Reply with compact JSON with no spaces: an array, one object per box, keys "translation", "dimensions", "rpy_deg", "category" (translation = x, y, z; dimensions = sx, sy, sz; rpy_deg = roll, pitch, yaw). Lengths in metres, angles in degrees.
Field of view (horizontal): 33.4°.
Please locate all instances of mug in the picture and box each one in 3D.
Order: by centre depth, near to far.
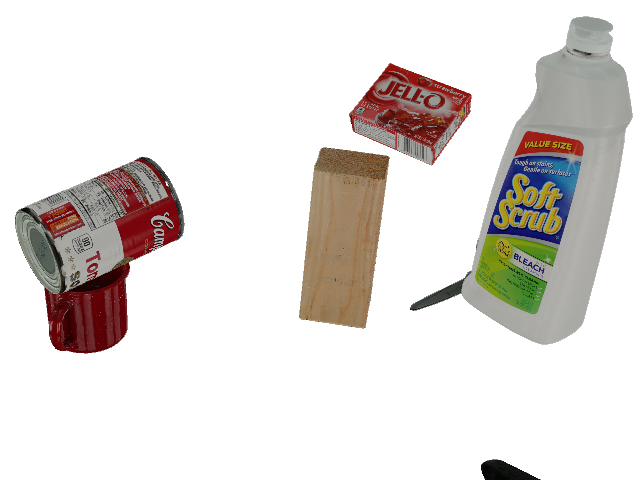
[{"translation":[-0.246,0.069,1.101],"dimensions":[0.093,0.081,0.117],"rpy_deg":[9,32,10],"category":"mug"}]

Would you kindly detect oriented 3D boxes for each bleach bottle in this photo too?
[{"translation":[0.173,-0.047,0.806],"dimensions":[0.067,0.251,0.103],"rpy_deg":[-23,42,-35],"category":"bleach bottle"}]

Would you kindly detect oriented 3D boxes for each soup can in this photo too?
[{"translation":[-0.159,-0.012,0.773],"dimensions":[0.102,0.068,0.069],"rpy_deg":[-27,14,-30],"category":"soup can"}]

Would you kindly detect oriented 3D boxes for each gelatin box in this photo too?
[{"translation":[0.083,-0.118,0.983],"dimensions":[0.089,0.073,0.030],"rpy_deg":[26,-28,22],"category":"gelatin box"}]

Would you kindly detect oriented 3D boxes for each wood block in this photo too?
[{"translation":[0.029,-0.004,1.367],"dimensions":[0.090,0.206,0.090],"rpy_deg":[8,25,3],"category":"wood block"}]

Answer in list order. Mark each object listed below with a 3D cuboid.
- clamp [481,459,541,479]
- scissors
[{"translation":[0.211,0.241,0.839],"dimensions":[0.210,0.036,0.164],"rpy_deg":[0,33,25],"category":"clamp"},{"translation":[0.154,0.027,1.095],"dimensions":[0.201,0.016,0.096],"rpy_deg":[-7,41,-28],"category":"scissors"}]
